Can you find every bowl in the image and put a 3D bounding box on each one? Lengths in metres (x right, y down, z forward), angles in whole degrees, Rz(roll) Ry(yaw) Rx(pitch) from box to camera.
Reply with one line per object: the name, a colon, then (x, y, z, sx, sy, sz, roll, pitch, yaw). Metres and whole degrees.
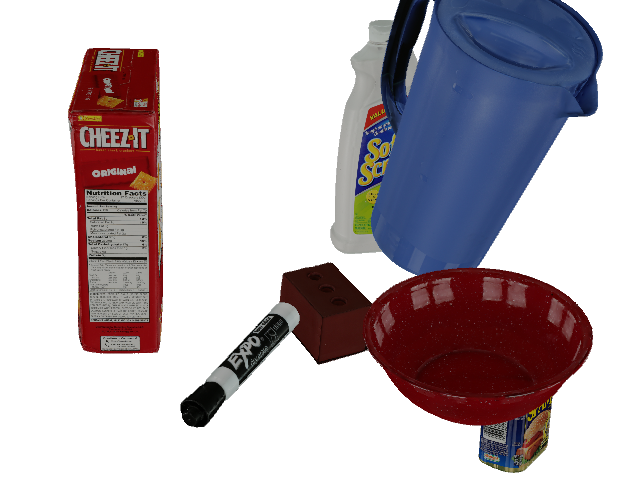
bowl: (0.111, 0.083, 0.769, 0.162, 0.055, 0.162, -2, 30, 1)

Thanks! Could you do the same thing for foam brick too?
foam brick: (0.004, 0.063, 0.945, 0.052, 0.051, 0.078, -13, 35, -27)

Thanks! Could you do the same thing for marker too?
marker: (-0.047, 0.073, 0.636, 0.020, 0.020, 0.121, 0, 25, 28)

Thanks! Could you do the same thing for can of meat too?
can of meat: (0.207, 0.187, 1.128, 0.058, 0.084, 0.101, 11, 16, 31)

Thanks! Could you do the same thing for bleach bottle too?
bleach bottle: (0.060, -0.113, 1.164, 0.102, 0.251, 0.068, -5, 25, -8)

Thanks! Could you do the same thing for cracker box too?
cracker box: (-0.170, -0.036, 0.899, 0.072, 0.214, 0.164, -1, 27, -8)

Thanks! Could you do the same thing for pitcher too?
pitcher: (0.115, -0.089, 0.882, 0.145, 0.149, 0.243, 11, -45, -8)
